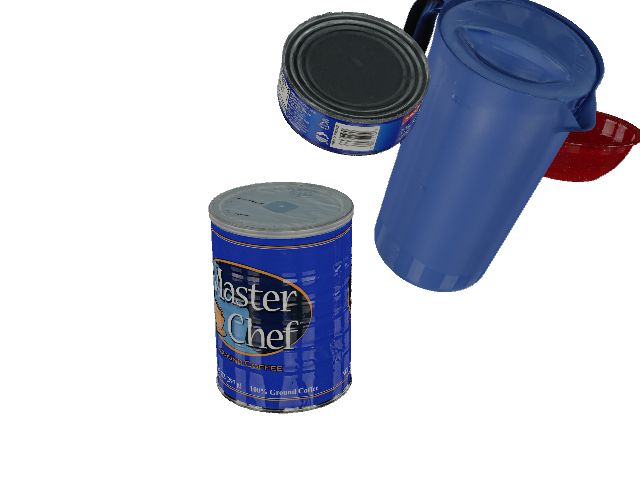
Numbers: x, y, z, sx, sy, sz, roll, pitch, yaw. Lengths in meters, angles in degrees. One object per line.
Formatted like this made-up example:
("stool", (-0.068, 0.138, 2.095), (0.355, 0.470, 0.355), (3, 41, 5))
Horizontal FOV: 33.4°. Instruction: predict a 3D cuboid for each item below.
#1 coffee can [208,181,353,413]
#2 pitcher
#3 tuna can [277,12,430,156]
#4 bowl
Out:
("coffee can", (-0.028, 0.039, 0.777), (0.103, 0.140, 0.103), (0, 21, 0))
("pitcher", (0.119, -0.079, 0.890), (0.145, 0.149, 0.243), (14, -46, -5))
("tuna can", (0.018, -0.091, 0.618), (0.086, 0.086, 0.034), (0, -35, -11))
("bowl", (0.269, -0.106, 1.179), (0.162, 0.055, 0.162), (6, 23, -3))
